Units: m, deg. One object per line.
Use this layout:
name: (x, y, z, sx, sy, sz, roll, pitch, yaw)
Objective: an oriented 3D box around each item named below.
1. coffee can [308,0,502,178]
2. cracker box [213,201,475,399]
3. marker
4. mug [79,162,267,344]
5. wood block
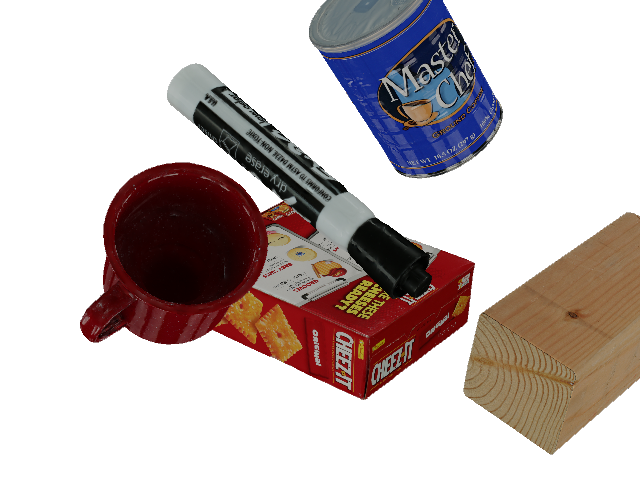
coffee can: (0.069, -0.134, 0.845, 0.103, 0.102, 0.140, 0, -42, 42)
cracker box: (0.003, 0.044, 0.951, 0.214, 0.072, 0.163, 21, 34, 33)
marker: (-0.008, -0.021, 0.370, 0.121, 0.020, 0.020, 41, 19, 23)
mug: (-0.093, 0.020, 0.629, 0.117, 0.093, 0.082, -43, -5, -27)
wood block: (0.220, 0.068, 0.864, 0.205, 0.090, 0.091, -28, 48, -36)
